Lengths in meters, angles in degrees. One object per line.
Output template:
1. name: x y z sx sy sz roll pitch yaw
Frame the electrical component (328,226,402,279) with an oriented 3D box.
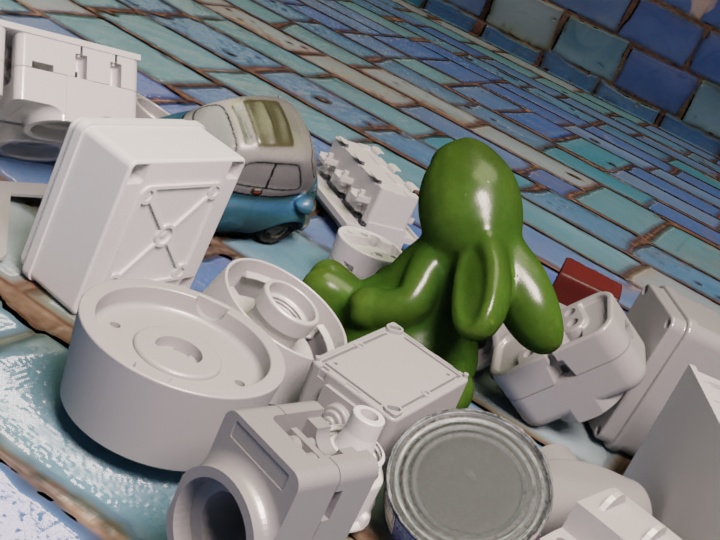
1. electrical component: 0.000 0.000 0.824 0.055 0.047 0.055 21 20 -8

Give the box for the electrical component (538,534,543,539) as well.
1. electrical component: 0.071 0.126 0.599 0.040 0.040 0.078 4 29 -44

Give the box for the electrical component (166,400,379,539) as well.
1. electrical component: -0.042 0.105 0.450 0.056 0.089 0.050 0 31 -48

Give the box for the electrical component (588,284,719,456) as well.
1. electrical component: 0.215 0.076 0.784 0.057 0.113 0.078 24 20 -10

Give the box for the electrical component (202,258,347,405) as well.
1. electrical component: -0.060 0.041 0.665 0.099 0.064 0.099 32 23 -16

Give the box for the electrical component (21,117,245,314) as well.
1. electrical component: -0.140 -0.036 0.667 0.056 0.108 0.109 36 23 23

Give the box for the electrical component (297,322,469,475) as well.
1. electrical component: 0.006 0.081 0.619 0.062 0.061 0.096 34 30 25

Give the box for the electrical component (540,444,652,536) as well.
1. electrical component: 0.120 0.130 0.637 0.077 0.044 0.079 13 23 -28

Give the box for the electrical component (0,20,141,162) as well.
1. electrical component: -0.262 -0.126 0.746 0.186 0.060 0.105 8 -14 -39

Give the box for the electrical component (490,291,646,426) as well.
1. electrical component: 0.147 0.065 0.747 0.059 0.095 0.053 54 27 -18

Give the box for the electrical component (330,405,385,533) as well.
1. electrical component: -0.007 0.098 0.547 0.048 0.062 0.048 21 21 -8

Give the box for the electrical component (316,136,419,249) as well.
1. electrical component: 0.004 -0.071 0.982 0.079 0.063 0.121 12 23 -30

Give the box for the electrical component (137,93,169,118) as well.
1. electrical component: -0.188 -0.107 0.891 0.099 0.064 0.099 35 15 -10

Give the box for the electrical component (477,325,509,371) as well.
1. electrical component: 0.086 0.045 0.800 0.055 0.055 0.047 30 24 14

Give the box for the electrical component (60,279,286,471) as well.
1. electrical component: -0.099 0.058 0.547 0.108 0.060 0.108 21 20 -8

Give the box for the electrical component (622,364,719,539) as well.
1. electrical component: 0.207 0.147 0.607 0.060 0.105 0.186 23 20 -4

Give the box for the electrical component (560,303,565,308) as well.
1. electrical component: 0.155 0.060 0.822 0.047 0.065 0.076 26 20 5
